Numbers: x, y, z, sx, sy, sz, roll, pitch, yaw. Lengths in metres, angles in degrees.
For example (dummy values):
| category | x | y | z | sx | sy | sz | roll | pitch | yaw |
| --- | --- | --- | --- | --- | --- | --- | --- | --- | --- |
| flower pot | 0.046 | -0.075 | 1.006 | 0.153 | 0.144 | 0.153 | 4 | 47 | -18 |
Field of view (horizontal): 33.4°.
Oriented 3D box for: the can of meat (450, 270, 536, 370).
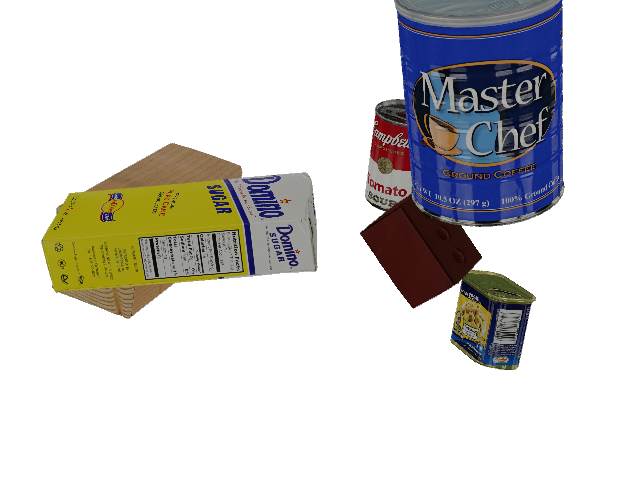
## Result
| category | x | y | z | sx | sy | sz | roll | pitch | yaw |
| --- | --- | --- | --- | --- | --- | --- | --- | --- | --- |
| can of meat | 0.190 | 0.088 | 1.192 | 0.057 | 0.084 | 0.102 | 4 | 14 | -20 |

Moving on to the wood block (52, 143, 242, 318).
| category | x | y | z | sx | sy | sz | roll | pitch | yaw |
| --- | --- | --- | --- | --- | --- | --- | --- | --- | --- |
| wood block | -0.167 | -0.016 | 1.060 | 0.090 | 0.091 | 0.205 | 19 | 28 | 16 |

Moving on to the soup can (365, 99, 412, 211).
| category | x | y | z | sx | sy | sz | roll | pitch | yaw |
| --- | --- | --- | --- | --- | --- | --- | --- | --- | --- |
| soup can | 0.085 | -0.088 | 1.115 | 0.068 | 0.102 | 0.068 | 5 | 29 | -3 |

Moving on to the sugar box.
| category | x | y | z | sx | sy | sz | roll | pitch | yaw |
| --- | --- | --- | --- | --- | --- | --- | --- | --- | --- |
| sugar box | -0.091 | -0.008 | 0.728 | 0.176 | 0.048 | 0.093 | -8 | 23 | 2 |

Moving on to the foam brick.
| category | x | y | z | sx | sy | sz | roll | pitch | yaw |
| --- | --- | --- | --- | --- | --- | --- | --- | --- | --- |
| foam brick | 0.081 | 0.004 | 0.857 | 0.051 | 0.078 | 0.052 | -33 | 3 | 40 |

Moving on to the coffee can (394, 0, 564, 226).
| category | x | y | z | sx | sy | sz | roll | pitch | yaw |
| --- | --- | --- | --- | --- | --- | --- | --- | --- | --- |
| coffee can | 0.104 | -0.094 | 0.684 | 0.103 | 0.140 | 0.103 | -6 | 30 | 3 |
